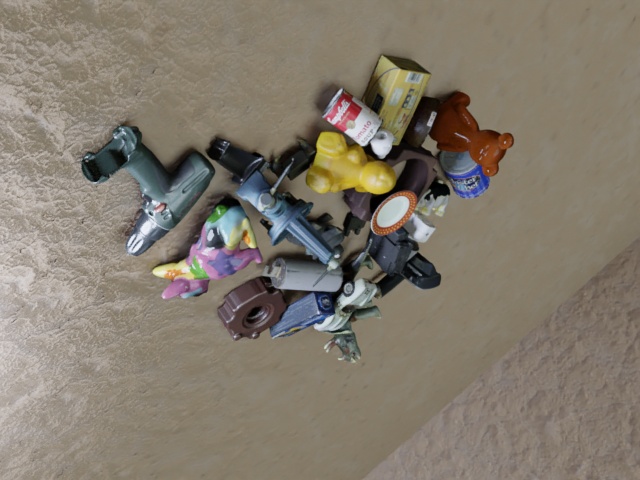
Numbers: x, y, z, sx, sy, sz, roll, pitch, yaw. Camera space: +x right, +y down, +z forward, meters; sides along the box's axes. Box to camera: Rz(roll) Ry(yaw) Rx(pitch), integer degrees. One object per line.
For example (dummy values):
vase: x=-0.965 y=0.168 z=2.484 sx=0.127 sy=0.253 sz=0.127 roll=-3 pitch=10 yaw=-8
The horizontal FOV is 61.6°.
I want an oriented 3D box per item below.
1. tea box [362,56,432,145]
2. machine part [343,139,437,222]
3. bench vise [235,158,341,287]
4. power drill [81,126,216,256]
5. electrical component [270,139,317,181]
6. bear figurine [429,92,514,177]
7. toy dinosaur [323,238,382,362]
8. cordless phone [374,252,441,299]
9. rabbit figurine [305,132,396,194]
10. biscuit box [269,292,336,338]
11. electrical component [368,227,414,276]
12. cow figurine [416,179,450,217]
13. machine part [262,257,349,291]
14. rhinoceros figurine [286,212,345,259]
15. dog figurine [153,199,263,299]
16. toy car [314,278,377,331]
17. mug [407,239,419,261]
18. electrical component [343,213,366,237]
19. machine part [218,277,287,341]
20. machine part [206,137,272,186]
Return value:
tea box: x=0.146 y=-0.285 z=1.114 sx=0.098 sy=0.068 sz=0.169 roll=-3 pitch=132 yaw=-37
machine part: x=0.164 y=-0.142 z=1.271 sx=0.201 sy=0.087 sz=0.201 roll=4 pitch=125 yaw=-44
bench vise: x=-0.050 y=-0.032 z=1.062 sx=0.129 sy=0.240 sz=0.223 roll=-45 pitch=176 yaw=-12
power drill: x=-0.304 y=-0.084 z=0.924 sx=0.232 sy=0.086 sz=0.207 roll=-42 pitch=140 yaw=1
electrical component: x=-0.052 y=-0.162 z=1.096 sx=0.102 sy=0.045 sz=0.078 roll=-37 pitch=173 yaw=1
bear figurine: x=0.347 y=-0.238 z=1.212 sx=0.132 sy=0.196 sz=0.120 roll=-32 pitch=146 yaw=-45
toy dinosaur: x=0.065 y=0.160 z=1.486 sx=0.192 sy=0.131 sz=0.404 roll=-16 pitch=128 yaw=-10
cordless phone: x=0.244 y=0.121 z=1.568 sx=0.184 sy=0.147 sz=0.088 roll=-40 pitch=136 yaw=-4
rabbit figurine: x=0.076 y=-0.136 z=1.105 sx=0.162 sy=0.173 sz=0.121 roll=9 pitch=99 yaw=-72
biscuit box: x=-0.051 y=0.195 z=1.392 sx=0.059 sy=0.063 sz=0.203 roll=5 pitch=153 yaw=-44
electrical component: x=0.184 y=0.012 z=1.428 sx=0.058 sy=0.115 sz=0.134 roll=-19 pitch=140 yaw=-32
cow figurine: x=0.283 y=-0.117 z=1.412 sx=0.167 sy=0.068 sz=0.098 roll=1 pitch=117 yaw=-50
machine part: x=-0.031 y=0.087 z=1.327 sx=0.243 sy=0.079 sz=0.079 roll=6 pitch=125 yaw=-33
rhinoceros figurine: x=-0.003 y=-0.004 z=1.281 sx=0.112 sy=0.073 sz=0.190 roll=-52 pitch=142 yaw=14
dog figurine: x=-0.235 y=0.029 z=1.086 sx=0.219 sy=0.109 sz=0.191 roll=-27 pitch=144 yaw=-12
toy car: x=0.063 y=0.171 z=1.385 sx=0.073 sy=0.056 sz=0.201 roll=16 pitch=125 yaw=-46
mug: x=0.221 y=0.033 z=1.525 sx=0.107 sy=0.081 sz=0.109 roll=-48 pitch=164 yaw=28
electrical component: x=0.093 y=-0.049 z=1.360 sx=0.063 sy=0.021 sz=0.094 roll=-10 pitch=134 yaw=-34
machine part: x=-0.165 y=0.174 z=1.343 sx=0.179 sy=0.056 sz=0.179 roll=-24 pitch=140 yaw=-22
machine part: x=-0.155 y=-0.147 z=1.023 sx=0.084 sy=0.039 sz=0.138 roll=-41 pitch=146 yaw=11
